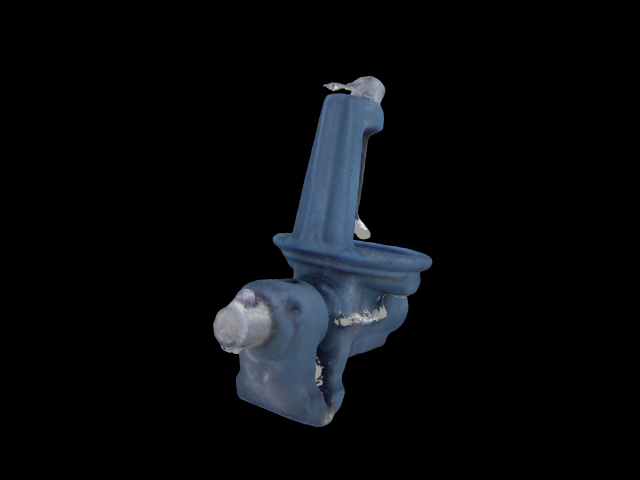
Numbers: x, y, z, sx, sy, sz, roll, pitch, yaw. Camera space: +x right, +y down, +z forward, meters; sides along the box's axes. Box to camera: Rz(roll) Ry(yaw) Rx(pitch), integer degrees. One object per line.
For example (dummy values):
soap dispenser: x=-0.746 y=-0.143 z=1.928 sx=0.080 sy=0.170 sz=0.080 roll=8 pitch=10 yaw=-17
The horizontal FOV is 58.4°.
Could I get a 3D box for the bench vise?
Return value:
bench vise: x=0.015 y=0.002 z=0.397 sx=0.121 sy=0.220 sz=0.208 roll=4 pitch=18 yaw=13
